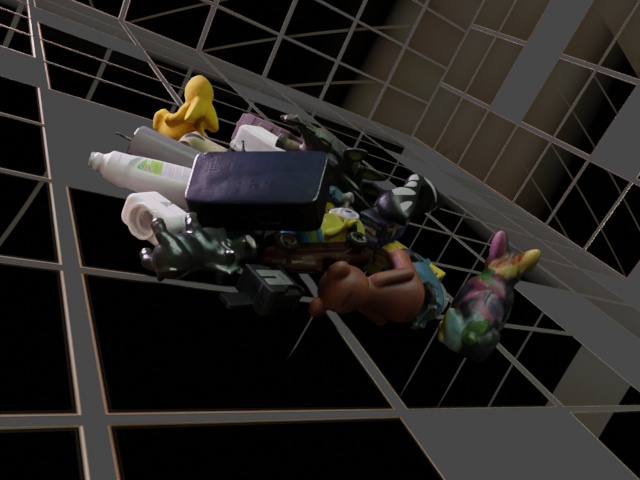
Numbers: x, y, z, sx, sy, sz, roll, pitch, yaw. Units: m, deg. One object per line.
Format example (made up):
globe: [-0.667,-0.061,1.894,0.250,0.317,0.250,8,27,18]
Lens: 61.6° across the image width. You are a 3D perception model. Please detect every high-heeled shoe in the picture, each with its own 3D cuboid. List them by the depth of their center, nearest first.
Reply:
high-heeled shoe: [0.205,-0.067,1.094,0.248,0.086,0.145,6,31,-36]

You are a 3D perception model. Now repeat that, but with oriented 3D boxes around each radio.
radio: [-0.101,-0.082,0.896,0.230,0.073,0.131,0,49,8]

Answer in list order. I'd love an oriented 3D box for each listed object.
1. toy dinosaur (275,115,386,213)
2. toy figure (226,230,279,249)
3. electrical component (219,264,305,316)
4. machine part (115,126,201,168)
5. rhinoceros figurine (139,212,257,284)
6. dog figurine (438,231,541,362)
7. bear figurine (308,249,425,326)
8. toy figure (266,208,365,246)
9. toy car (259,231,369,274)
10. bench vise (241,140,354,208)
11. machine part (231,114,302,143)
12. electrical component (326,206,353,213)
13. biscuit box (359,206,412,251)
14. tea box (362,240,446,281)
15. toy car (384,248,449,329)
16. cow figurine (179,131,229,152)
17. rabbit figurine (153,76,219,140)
toy dinosaur: [0.045,-0.137,1.179,0.199,0.105,0.470,31,-5,33]
toy figure: [-0.116,-0.011,0.965,0.058,0.064,0.154,-14,1,28]
electrical component: [-0.090,0.073,0.798,0.119,0.047,0.075,8,27,-46]
machine part: [-0.293,-0.160,1.081,0.243,0.079,0.079,24,20,-5]
rhinoceros figurine: [-0.172,0.015,0.800,0.112,0.073,0.190,35,22,26]
dog figurine: [0.316,0.098,0.994,0.109,0.219,0.191,29,19,18]
bear figurine: [0.071,0.076,0.892,0.196,0.120,0.132,12,24,-23]
toy figure: [-0.004,-0.004,0.968,0.180,0.089,0.082,-18,43,-26]
toy car: [-0.004,0.033,0.903,0.202,0.089,0.053,-1,41,-32]
bench vise: [-0.054,-0.092,1.081,0.241,0.129,0.223,4,-17,25]
machine part: [-0.117,-0.243,1.420,0.201,0.087,0.201,27,3,17]
electrical component: [0.053,-0.057,1.313,0.078,0.045,0.102,59,29,6]
biscuit box: [0.133,-0.032,1.119,0.063,0.059,0.202,31,21,18]
tea box: [0.165,0.057,1.126,0.170,0.068,0.098,35,21,20]
toy car: [0.187,0.095,1.000,0.103,0.109,0.162,19,24,-30]
cow figurine: [-0.224,-0.168,1.178,0.195,0.085,0.127,30,14,1]
rabbit figurine: [-0.310,-0.307,1.289,0.122,0.173,0.163,17,17,-36]
